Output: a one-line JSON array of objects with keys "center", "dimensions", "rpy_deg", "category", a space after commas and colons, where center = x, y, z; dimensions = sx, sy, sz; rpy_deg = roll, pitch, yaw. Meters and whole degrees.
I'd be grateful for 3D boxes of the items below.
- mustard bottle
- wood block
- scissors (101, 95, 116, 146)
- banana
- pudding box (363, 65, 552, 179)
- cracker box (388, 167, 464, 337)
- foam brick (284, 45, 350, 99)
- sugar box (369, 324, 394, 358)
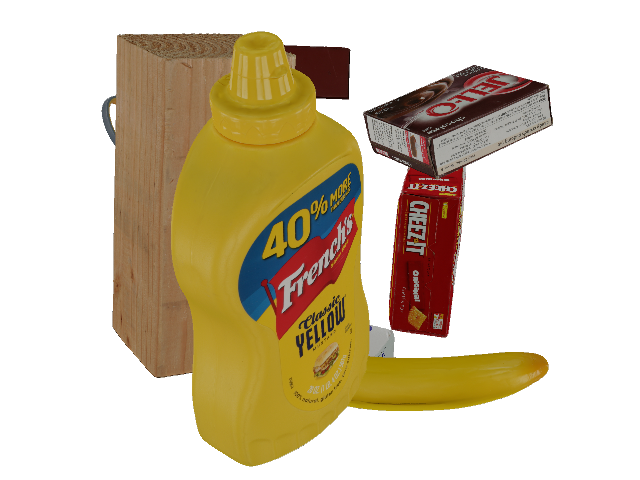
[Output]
[{"center": [-0.019, 0.001, 0.452], "dimensions": [0.058, 0.192, 0.096], "rpy_deg": [26, 47, 32], "category": "mustard bottle"}, {"center": [-0.080, -0.026, 0.702], "dimensions": [0.090, 0.206, 0.090], "rpy_deg": [-6, 22, -28], "category": "wood block"}, {"center": [-0.172, -0.078, 1.189], "dimensions": [0.016, 0.201, 0.096], "rpy_deg": [-16, 20, 45], "category": "scissors"}, {"center": [0.063, 0.096, 0.773], "dimensions": [0.198, 0.037, 0.069], "rpy_deg": [2, 28, 14], "category": "banana"}, {"center": [0.104, -0.092, 0.806], "dimensions": [0.113, 0.039, 0.090], "rpy_deg": [-27, 28, -20], "category": "pudding box"}, {"center": [0.124, -0.011, 1.219], "dimensions": [0.072, 0.164, 0.213], "rpy_deg": [5, 22, 8], "category": "cracker box"}, {"center": [-0.011, -0.170, 1.079], "dimensions": [0.078, 0.051, 0.053], "rpy_deg": [1, 12, -5], "category": "foam brick"}, {"center": [-0.025, 0.103, 1.038], "dimensions": [0.176, 0.048, 0.093], "rpy_deg": [9, 26, 21], "category": "sugar box"}]
